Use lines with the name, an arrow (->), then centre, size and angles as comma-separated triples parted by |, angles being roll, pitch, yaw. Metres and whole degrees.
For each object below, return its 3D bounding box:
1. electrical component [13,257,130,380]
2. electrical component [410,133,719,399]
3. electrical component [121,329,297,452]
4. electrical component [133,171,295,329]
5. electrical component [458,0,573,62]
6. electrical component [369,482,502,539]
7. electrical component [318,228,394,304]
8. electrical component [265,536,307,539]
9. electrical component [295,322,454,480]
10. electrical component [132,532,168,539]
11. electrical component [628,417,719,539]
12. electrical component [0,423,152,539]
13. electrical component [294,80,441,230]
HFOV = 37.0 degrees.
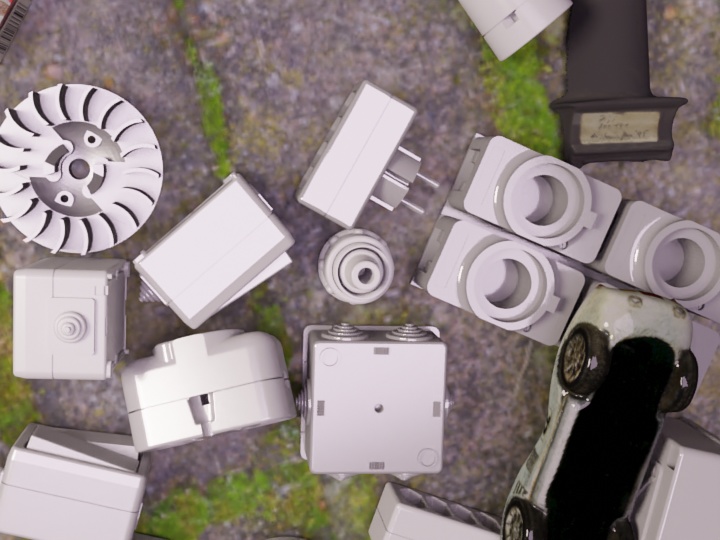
electrical component -> -0.171, 0.027, 0.624 | 0.061, 0.096, 0.061 | 2, 96, -5
electrical component -> 0.141, -0.001, 0.678 | 0.186, 0.060, 0.105 | 23, 93, -9
electrical component -> -0.092, 0.071, 0.653 | 0.095, 0.053, 0.059 | -14, 81, 3
electrical component -> -0.090, -0.006, 0.648 | 0.096, 0.062, 0.061 | -41, 100, -1
electrical component -> 0.094, -0.163, 0.658 | 0.055, 0.055, 0.047 | -40, 96, -1
electrical component -> 0.046, 0.190, 0.695 | 0.083, 0.047, 0.075 | 19, 94, -9
electrical component -> 0.000, 0.000, 0.660 | 0.048, 0.062, 0.048 | -1, 97, -7
electrical component -> -0.047, 0.219, 0.678 | 0.099, 0.064, 0.099 | -1, 96, -7
electrical component -> 0.009, 0.082, 0.677 | 0.100, 0.048, 0.099 | 1, 96, -7
electrical component -> -0.156, 0.199, 0.664 | 0.096, 0.061, 0.061 | 14, 95, -8
electrical component -> 0.194, 0.153, 0.679 | 0.056, 0.108, 0.108 | 13, 95, -6
electrical component -> -0.179, 0.128, 0.653 | 0.096, 0.062, 0.061 | 15, 94, -9
electrical component -> 0.013, -0.061, 0.662 | 0.076, 0.047, 0.083 | 29, 92, -9
